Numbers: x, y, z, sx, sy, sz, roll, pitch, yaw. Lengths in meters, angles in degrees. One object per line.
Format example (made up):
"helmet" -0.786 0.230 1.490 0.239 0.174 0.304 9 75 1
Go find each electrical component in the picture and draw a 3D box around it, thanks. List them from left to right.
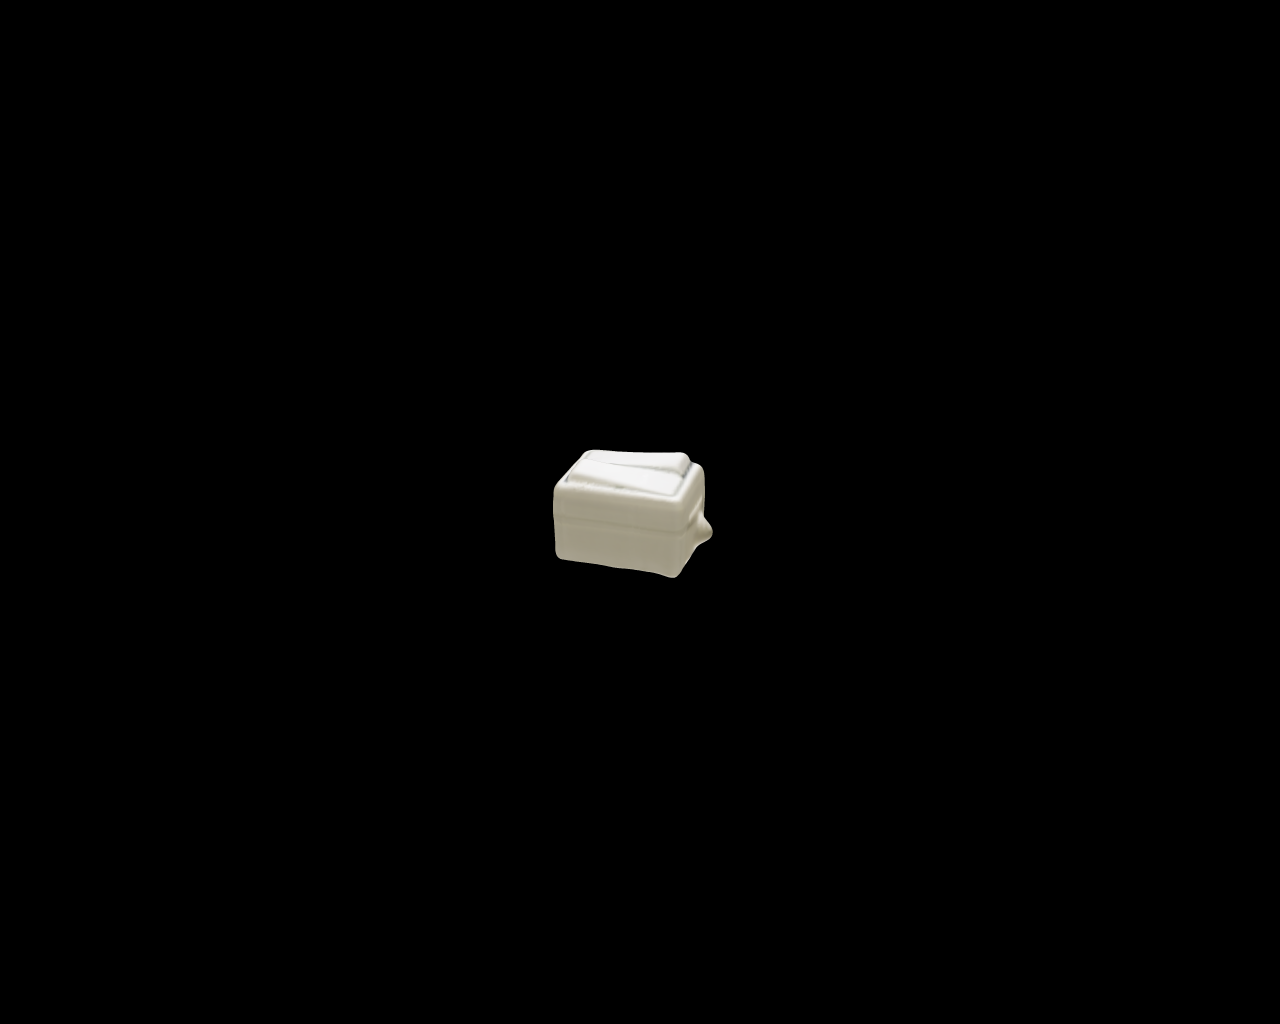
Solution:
"electrical component" 0.001 -0.003 0.650 0.096 0.061 0.062 8 28 16
